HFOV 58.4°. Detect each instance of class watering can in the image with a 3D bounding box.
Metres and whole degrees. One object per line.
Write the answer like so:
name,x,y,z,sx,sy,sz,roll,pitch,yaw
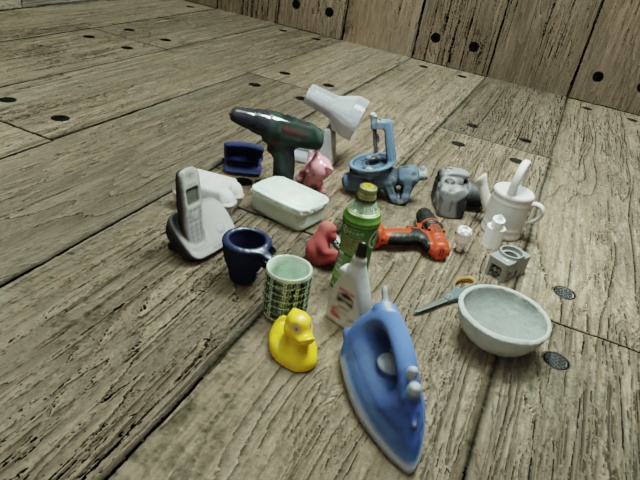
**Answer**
watering can,0.457,-0.105,1.386,0.172,0.194,0.101,14,31,6

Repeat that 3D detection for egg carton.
egg carton,-0.251,-0.106,1.297,0.150,0.069,0.107,14,31,7

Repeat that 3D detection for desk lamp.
desk lamp,0.022,-0.312,1.582,0.203,0.213,0.118,14,31,7

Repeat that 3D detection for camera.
camera,0.368,-0.127,1.488,0.137,0.101,0.143,9,31,-3

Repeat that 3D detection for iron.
iron,0.110,0.190,0.840,0.119,0.141,0.258,2,32,-14

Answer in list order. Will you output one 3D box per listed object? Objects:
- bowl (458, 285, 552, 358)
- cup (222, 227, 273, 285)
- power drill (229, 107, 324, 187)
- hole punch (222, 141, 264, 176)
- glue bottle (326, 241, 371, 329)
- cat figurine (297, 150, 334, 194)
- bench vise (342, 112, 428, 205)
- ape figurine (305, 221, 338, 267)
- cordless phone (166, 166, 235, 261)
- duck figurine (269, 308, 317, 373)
bowl,0.320,0.156,1.026,0.167,0.075,0.167,8,31,-4
cup,-0.129,0.041,1.062,0.117,0.095,0.092,32,37,32
power drill,-0.110,-0.211,1.379,0.230,0.208,0.075,0,32,-17
hole punch,-0.201,-0.228,1.495,0.109,0.091,0.101,5,31,-9
glue bottle,0.058,0.076,0.984,0.078,0.173,0.037,27,35,26
cat figurine,-0.011,-0.181,1.447,0.067,0.118,0.127,-2,32,-19
bench vise,0.171,-0.211,1.451,0.208,0.220,0.121,1,32,-15
ape figurine,0.011,0.004,1.170,0.076,0.092,0.077,7,31,-6
cordless phone,-0.230,-0.064,1.120,0.094,0.185,0.148,22,32,19
duck figurine,-0.040,0.148,0.920,0.078,0.086,0.104,-9,35,-29
